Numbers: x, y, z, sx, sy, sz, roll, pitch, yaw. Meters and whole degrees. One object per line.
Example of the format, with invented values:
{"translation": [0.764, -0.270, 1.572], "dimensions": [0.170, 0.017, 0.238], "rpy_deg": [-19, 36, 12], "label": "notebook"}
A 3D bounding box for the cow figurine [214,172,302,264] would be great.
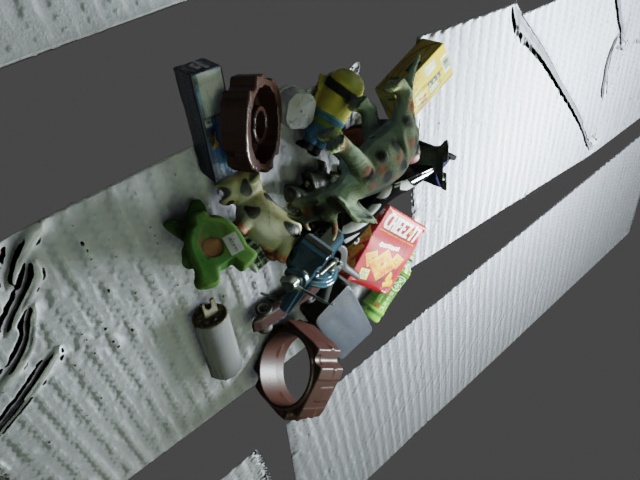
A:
{"translation": [-0.117, -0.058, 1.024], "dimensions": [0.195, 0.085, 0.127], "rpy_deg": [40, 72, -19], "label": "cow figurine"}

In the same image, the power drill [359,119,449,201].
{"translation": [0.191, -0.158, 1.236], "dimensions": [0.086, 0.207, 0.231], "rpy_deg": [-50, 144, -61], "label": "power drill"}

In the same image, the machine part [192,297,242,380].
{"translation": [-0.220, 0.220, 1.158], "dimensions": [0.079, 0.079, 0.242], "rpy_deg": [-29, 134, -28], "label": "machine part"}

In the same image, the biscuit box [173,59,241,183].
{"translation": [-0.189, -0.201, 0.923], "dimensions": [0.059, 0.063, 0.202], "rpy_deg": [-30, 134, -28], "label": "biscuit box"}

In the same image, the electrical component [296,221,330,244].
{"translation": [-0.003, -0.004, 1.238], "dimensions": [0.134, 0.058, 0.114], "rpy_deg": [-13, 122, -38], "label": "electrical component"}

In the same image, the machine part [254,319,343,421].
{"translation": [-0.057, 0.306, 1.276], "dimensions": [0.087, 0.202, 0.201], "rpy_deg": [15, 104, -44], "label": "machine part"}

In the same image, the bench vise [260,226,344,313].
{"translation": [-0.033, 0.078, 1.114], "dimensions": [0.240, 0.129, 0.224], "rpy_deg": [-59, -176, 37], "label": "bench vise"}

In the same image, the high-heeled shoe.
{"translation": [0.142, -0.073, 1.183], "dimensions": [0.249, 0.086, 0.145], "rpy_deg": [-15, 121, -3], "label": "high-heeled shoe"}

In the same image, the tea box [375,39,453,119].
{"translation": [0.213, -0.355, 1.207], "dimensions": [0.169, 0.068, 0.098], "rpy_deg": [-46, 138, -10], "label": "tea box"}

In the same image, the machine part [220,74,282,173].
{"translation": [-0.118, -0.199, 0.929], "dimensions": [0.179, 0.056, 0.179], "rpy_deg": [5, 90, -76], "label": "machine part"}

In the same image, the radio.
{"translation": [0.045, 0.206, 1.411], "dimensions": [0.131, 0.073, 0.229], "rpy_deg": [-43, 136, -14], "label": "radio"}

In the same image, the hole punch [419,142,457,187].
{"translation": [0.258, -0.192, 1.317], "dimensions": [0.115, 0.142, 0.092], "rpy_deg": [3, 117, -58], "label": "hole punch"}

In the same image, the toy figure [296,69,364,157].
{"translation": [0.024, -0.253, 1.074], "dimensions": [0.082, 0.089, 0.180], "rpy_deg": [25, 94, -54], "label": "toy figure"}

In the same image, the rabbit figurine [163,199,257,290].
{"translation": [-0.217, 0.014, 0.987], "dimensions": [0.121, 0.170, 0.159], "rpy_deg": [-40, 96, -21], "label": "rabbit figurine"}

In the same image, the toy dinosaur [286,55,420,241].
{"translation": [0.112, -0.167, 1.016], "dimensions": [0.405, 0.131, 0.192], "rpy_deg": [-43, 121, -18], "label": "toy dinosaur"}

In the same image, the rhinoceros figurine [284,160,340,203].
{"translation": [0.003, -0.111, 1.169], "dimensions": [0.190, 0.073, 0.112], "rpy_deg": [-4, 129, -45], "label": "rhinoceros figurine"}

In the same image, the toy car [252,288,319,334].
{"translation": [-0.081, 0.144, 1.261], "dimensions": [0.202, 0.053, 0.089], "rpy_deg": [-32, 151, -26], "label": "toy car"}

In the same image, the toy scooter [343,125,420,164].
{"translation": [0.112, -0.174, 1.129], "dimensions": [0.075, 0.184, 0.135], "rpy_deg": [85, 26, -50], "label": "toy scooter"}
